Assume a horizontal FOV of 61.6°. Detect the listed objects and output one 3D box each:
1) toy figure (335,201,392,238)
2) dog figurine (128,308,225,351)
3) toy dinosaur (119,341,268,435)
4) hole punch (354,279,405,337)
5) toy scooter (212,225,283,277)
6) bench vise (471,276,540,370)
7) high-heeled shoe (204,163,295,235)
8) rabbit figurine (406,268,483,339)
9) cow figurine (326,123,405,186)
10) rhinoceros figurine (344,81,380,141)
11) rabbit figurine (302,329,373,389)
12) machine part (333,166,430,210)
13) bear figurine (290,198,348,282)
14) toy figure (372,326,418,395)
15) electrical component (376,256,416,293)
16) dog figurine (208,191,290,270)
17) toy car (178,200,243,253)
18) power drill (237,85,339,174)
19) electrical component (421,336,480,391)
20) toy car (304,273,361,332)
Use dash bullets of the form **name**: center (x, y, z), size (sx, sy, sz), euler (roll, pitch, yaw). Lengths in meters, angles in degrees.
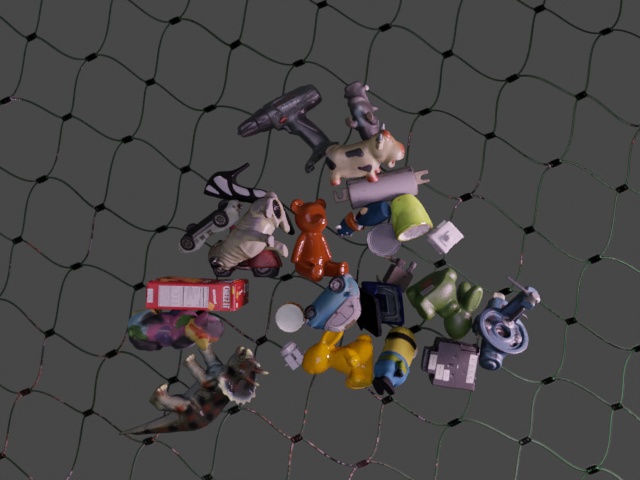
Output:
- **toy figure**: center (0.106, -0.051, 1.341), size (0.154, 0.058, 0.064), euler (-22, 113, 37)
- **dog figurine**: center (-0.340, 0.214, 1.287), size (0.191, 0.219, 0.108), euler (7, 80, -38)
- **toy dinosaur**: center (-0.299, 0.395, 1.339), size (0.192, 0.131, 0.405), euler (44, 97, 4)
- **hole punch**: center (0.142, 0.161, 1.318), size (0.092, 0.116, 0.142), euler (-20, 112, -24)
- **toy scooter**: center (-0.185, 0.028, 1.364), size (0.184, 0.075, 0.135), euler (1, 87, 8)
- **bench vise**: center (0.434, 0.178, 1.238), size (0.129, 0.240, 0.224), euler (33, 48, 10)
- **high-heeled shoe**: center (-0.183, -0.082, 1.368), size (0.145, 0.086, 0.249), euler (-37, 84, 7)
- **rabbit figurine**: center (0.319, 0.160, 1.327), size (0.159, 0.121, 0.170), euler (-39, 105, -6)
- **cow figurine**: center (0.107, -0.205, 1.290), size (0.195, 0.085, 0.127), euler (-3, 128, 21)
- **rhinoceros figurine**: center (0.117, -0.303, 1.344), size (0.073, 0.112, 0.190), euler (-20, 101, 30)
- **rabbit figurine**: center (0.042, 0.285, 1.316), size (0.173, 0.122, 0.162), euler (-1, 82, 2)
- **machine part**: center (0.155, -0.131, 1.349), size (0.243, 0.079, 0.079), euler (-14, 87, 2)
- **bear figurine**: center (-0.006, -0.004, 1.328), size (0.120, 0.132, 0.195), euler (0, 96, -38)
- **toy figure**: center (0.181, 0.284, 1.288), size (0.082, 0.180, 0.089), euler (8, 125, 28)
- **electrical component**: center (0.189, 0.089, 1.357), size (0.078, 0.045, 0.102), euler (23, 92, -24)
- **dog figurine**: center (-0.183, -0.021, 1.289), size (0.191, 0.121, 0.172), euler (-10, 55, 21)
- **toy car**: center (-0.278, -0.033, 1.348), size (0.202, 0.073, 0.056), euler (-33, 115, 21)
- **power drill**: center (-0.068, -0.271, 1.372), size (0.232, 0.086, 0.207), euler (-37, 79, -2)
- **electrical component**: center (0.320, 0.303, 1.329), size (0.134, 0.058, 0.114), euler (11, 91, 3)
- **toy car**: center (0.042, 0.162, 1.270), size (0.103, 0.109, 0.161), euler (40, 82, 20)
